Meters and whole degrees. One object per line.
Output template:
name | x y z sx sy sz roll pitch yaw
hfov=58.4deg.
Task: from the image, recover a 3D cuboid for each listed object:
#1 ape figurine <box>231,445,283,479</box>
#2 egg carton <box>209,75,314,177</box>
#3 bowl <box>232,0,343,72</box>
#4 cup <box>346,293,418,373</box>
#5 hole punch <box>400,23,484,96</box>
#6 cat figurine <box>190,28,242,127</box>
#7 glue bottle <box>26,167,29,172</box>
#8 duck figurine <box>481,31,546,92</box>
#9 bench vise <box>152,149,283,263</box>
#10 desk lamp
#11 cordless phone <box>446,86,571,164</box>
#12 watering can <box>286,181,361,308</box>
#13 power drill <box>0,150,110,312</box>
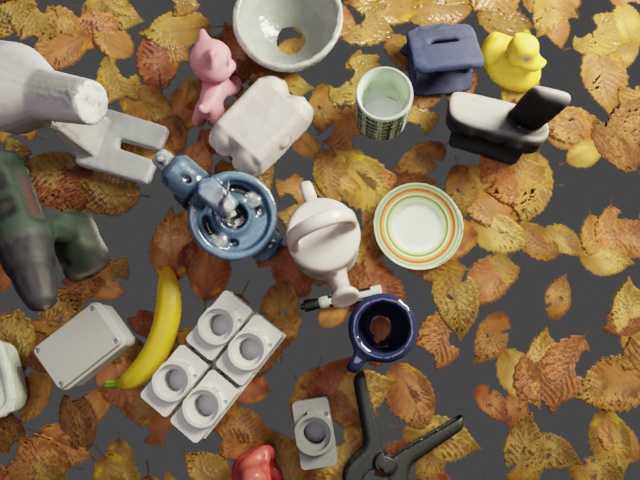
ape figurine | -0.084 0.317 0.769 0.076 0.092 0.078 16 81 5
egg carton | -0.087 -0.170 0.861 0.107 0.069 0.150 41 84 8
bowl | -0.047 -0.327 0.883 0.167 0.075 0.167 0 81 2
cup | 0.077 0.133 0.793 0.091 0.095 0.118 37 84 7
hole punch | 0.181 -0.281 0.860 0.108 0.091 0.101 -6 80 1
cat figurine | -0.162 -0.239 0.850 0.067 0.118 0.128 10 81 4
glue bottle | -0.480 -0.095 0.808 0.037 0.173 0.078 18 82 5
duck figurine | 0.294 -0.280 0.859 0.077 0.086 0.104 -44 82 -5
bench vise | -0.153 -0.048 0.767 0.207 0.220 0.121 20 82 5
desk lamp | -0.346 -0.177 0.797 0.203 0.213 0.118 16 81 5
cordless phone | 0.257 -0.183 0.794 0.147 0.185 0.094 13 81 4
watering can | 0.009 0.002 0.766 0.101 0.194 0.173 -41 81 -5
power drill | -0.368 -0.003 0.772 0.075 0.208 0.229 -29 81 -3
